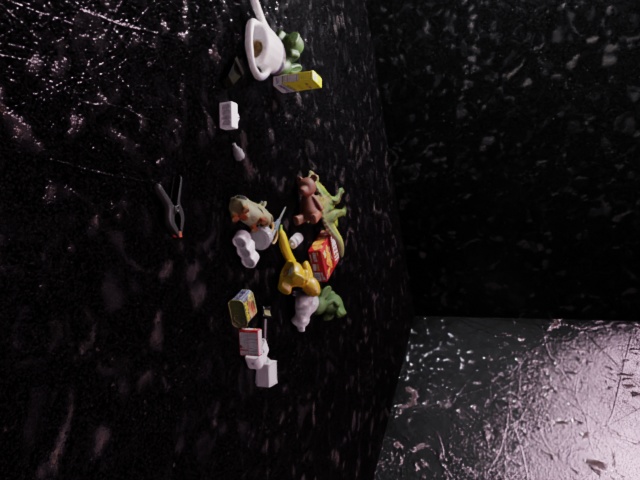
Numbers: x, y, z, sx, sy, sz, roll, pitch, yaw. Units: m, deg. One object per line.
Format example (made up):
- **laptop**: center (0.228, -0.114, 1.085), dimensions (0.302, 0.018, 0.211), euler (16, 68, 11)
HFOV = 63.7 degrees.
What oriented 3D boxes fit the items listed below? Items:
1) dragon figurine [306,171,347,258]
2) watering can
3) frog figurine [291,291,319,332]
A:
- **dragon figurine**: center (0.007, -0.118, 2.344), dimensions (0.243, 0.121, 0.413), euler (-1, 80, -40)
- **watering can**: center (-0.209, -0.746, 1.881), dimensions (0.224, 0.104, 0.348), euler (5, 83, -69)
- **frog figurine**: center (-0.061, 0.291, 2.106), dimensions (0.135, 0.123, 0.162), euler (84, -2, -70)
